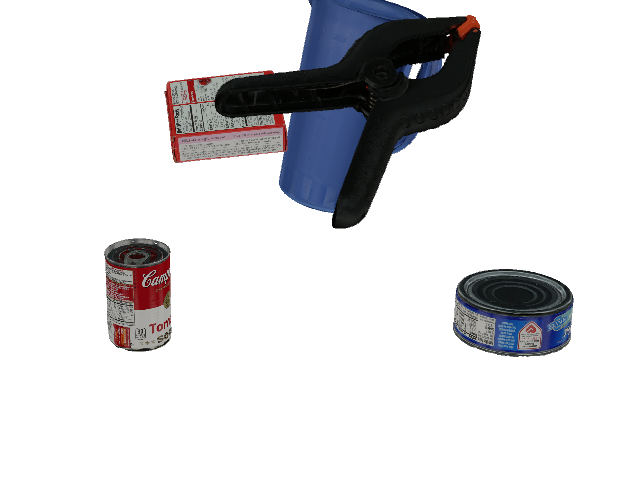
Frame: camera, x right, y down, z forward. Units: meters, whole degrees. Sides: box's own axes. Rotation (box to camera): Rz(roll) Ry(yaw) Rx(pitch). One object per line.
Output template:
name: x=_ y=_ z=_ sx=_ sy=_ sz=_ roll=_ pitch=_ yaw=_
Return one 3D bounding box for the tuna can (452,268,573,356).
tuna can: x=0.140 y=0.051 z=0.779 sx=0.086 sy=0.034 sz=0.086 roll=0 pitch=21 yaw=0

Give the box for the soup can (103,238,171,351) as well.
soup can: x=-0.192 y=0.058 z=1.126 sx=0.068 sy=0.102 sz=0.068 roll=2 pitch=23 yaw=-1

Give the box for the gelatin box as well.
gelatin box: x=-0.075 y=-0.097 z=0.836 sx=0.089 sy=0.030 sz=0.073 roll=-7 pitch=44 yaw=-6

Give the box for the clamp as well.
clamp: x=0.037 y=-0.078 z=0.635 sx=0.171 sy=0.120 sz=0.039 roll=-27 pitch=-21 yaw=-17

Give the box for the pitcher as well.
pitcher: x=0.037 y=-0.155 z=1.223 sx=0.145 sy=0.243 sz=0.149 roll=10 pitch=22 yaw=-11
